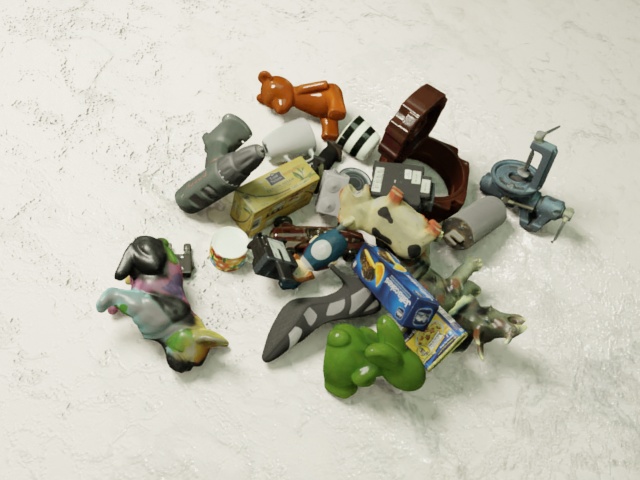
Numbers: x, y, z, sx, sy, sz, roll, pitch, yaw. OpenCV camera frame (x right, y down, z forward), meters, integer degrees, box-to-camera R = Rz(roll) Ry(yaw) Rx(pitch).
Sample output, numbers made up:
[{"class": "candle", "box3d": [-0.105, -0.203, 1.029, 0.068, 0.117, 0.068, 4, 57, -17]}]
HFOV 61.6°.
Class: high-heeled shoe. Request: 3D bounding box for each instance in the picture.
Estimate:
[{"class": "high-heeled shoe", "box3d": [0.009, 0.158, 0.999, 0.145, 0.086, 0.249, 47, 71, -20]}]

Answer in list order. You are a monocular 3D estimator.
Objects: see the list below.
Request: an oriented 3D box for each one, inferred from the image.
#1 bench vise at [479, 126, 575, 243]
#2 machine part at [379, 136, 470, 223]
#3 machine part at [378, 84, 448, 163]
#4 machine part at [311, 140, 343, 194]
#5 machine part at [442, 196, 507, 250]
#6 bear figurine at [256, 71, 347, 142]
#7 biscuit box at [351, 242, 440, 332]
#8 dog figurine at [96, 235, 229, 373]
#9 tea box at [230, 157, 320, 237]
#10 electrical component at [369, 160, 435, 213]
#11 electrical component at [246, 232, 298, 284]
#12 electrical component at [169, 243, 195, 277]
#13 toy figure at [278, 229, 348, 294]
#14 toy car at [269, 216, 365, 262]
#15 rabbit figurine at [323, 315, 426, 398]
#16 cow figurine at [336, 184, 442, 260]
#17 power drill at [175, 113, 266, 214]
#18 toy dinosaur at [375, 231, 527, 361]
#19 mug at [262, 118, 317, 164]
[{"class": "bench vise", "box3d": [0.481, -0.133, 1.211, 0.224, 0.240, 0.129, 37, 55, 28]}, {"class": "machine part", "box3d": [0.233, -0.145, 1.226, 0.201, 0.087, 0.201, 21, 57, -4]}, {"class": "machine part", "box3d": [0.192, -0.240, 1.123, 0.056, 0.179, 0.179, 39, 57, 12]}, {"class": "machine part", "box3d": [0.011, -0.166, 1.186, 0.039, 0.084, 0.139, 7, 43, 22]}, {"class": "machine part", "box3d": [0.339, -0.039, 1.177, 0.243, 0.079, 0.079, -26, 69, -42]}, {"class": "bear figurine", "box3d": [-0.047, -0.311, 1.227, 0.196, 0.120, 0.132, 2, 62, -14]}, {"class": "biscuit box", "box3d": [0.131, 0.080, 0.965, 0.059, 0.062, 0.203, 18, 19, -33]}, {"class": "dog figurine", "box3d": [-0.244, 0.112, 0.909, 0.219, 0.108, 0.191, 25, 72, -5]}, {"class": "tea box", "box3d": [-0.092, -0.088, 1.087, 0.169, 0.098, 0.068, -32, 73, -32]}, {"class": "electrical component", "box3d": [0.165, -0.097, 1.089, 0.134, 0.058, 0.115, 11, 54, 9]}, {"class": "electrical component", "box3d": [-0.081, 0.044, 0.975, 0.074, 0.047, 0.119, 14, 36, -41]}, {"class": "electrical component", "box3d": [-0.266, 0.048, 0.996, 0.063, 0.021, 0.094, 2, 58, -16]}, {"class": "toy figure", "box3d": [-0.018, 0.039, 1.025, 0.154, 0.057, 0.064, -39, 49, -3]}, {"class": "toy car", "box3d": [-0.002, -0.003, 1.090, 0.202, 0.053, 0.089, 2, 56, -14]}, {"class": "rabbit figurine", "box3d": [0.100, 0.196, 0.918, 0.170, 0.158, 0.121, 12, 47, 13]}, {"class": "cow figurine", "box3d": [0.118, -0.036, 1.012, 0.195, 0.127, 0.085, 38, 14, -1]}, {"class": "power drill", "box3d": [-0.182, -0.159, 1.053, 0.086, 0.232, 0.207, 36, 33, -34]}, {"class": "toy dinosaur", "box3d": [0.202, 0.081, 1.065, 0.405, 0.131, 0.192, 34, 55, 14]}, {"class": "mug", "box3d": [-0.067, -0.203, 1.183, 0.107, 0.080, 0.109, -22, 73, -15]}]
